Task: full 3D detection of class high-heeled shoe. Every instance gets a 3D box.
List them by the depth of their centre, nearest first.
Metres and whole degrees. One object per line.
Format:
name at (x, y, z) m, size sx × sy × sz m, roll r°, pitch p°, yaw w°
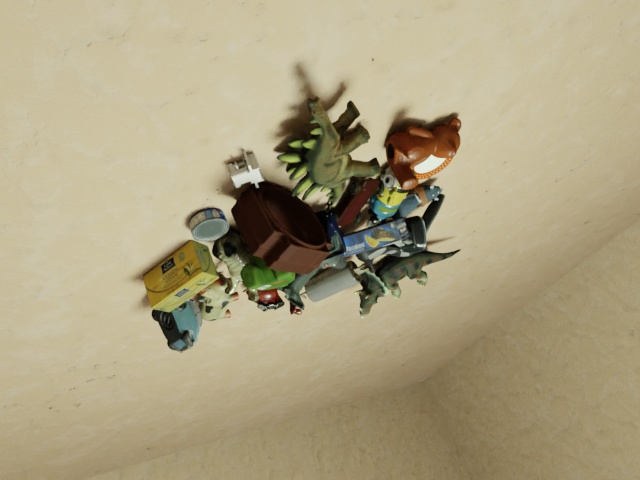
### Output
high-heeled shoe at (0.215, -0.002, 1.650) m, size 0.249 × 0.086 × 0.145 m, roll -36°, pitch 125°, yaw -17°

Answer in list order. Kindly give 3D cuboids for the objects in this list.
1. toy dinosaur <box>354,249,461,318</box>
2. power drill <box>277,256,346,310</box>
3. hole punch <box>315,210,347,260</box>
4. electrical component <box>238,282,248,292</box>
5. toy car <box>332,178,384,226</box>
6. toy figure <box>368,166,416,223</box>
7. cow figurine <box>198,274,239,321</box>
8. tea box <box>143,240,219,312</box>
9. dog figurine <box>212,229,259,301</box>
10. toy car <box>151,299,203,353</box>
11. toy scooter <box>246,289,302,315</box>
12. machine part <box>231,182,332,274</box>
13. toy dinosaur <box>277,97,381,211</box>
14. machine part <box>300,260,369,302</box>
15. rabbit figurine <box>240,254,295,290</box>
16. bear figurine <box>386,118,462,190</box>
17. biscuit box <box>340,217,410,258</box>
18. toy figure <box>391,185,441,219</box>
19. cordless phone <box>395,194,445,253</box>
toy dinosaur at (0.275, 0.098, 1.800) m, size 0.405 × 0.131 × 0.192 m, roll -35°, pitch 152°, yaw 6°
power drill at (-0.019, 0.092, 1.507) m, size 0.207 × 0.086 × 0.231 m, roll -49°, pitch 146°, yaw -9°
hole punch at (-0.003, -0.004, 1.364) m, size 0.142 × 0.116 × 0.092 m, roll -23°, pitch 154°, yaw 33°
electrical component at (-0.198, 0.103, 1.488) m, size 0.078 × 0.045 × 0.102 m, roll -25°, pitch 152°, yaw 3°
toy car at (0.088, -0.100, 1.363) m, size 0.089 × 0.053 × 0.202 m, roll 0°, pitch 148°, yaw -24°
toy figure at (0.181, -0.120, 1.377) m, size 0.089 × 0.082 × 0.180 m, roll -22°, pitch 150°, yaw -31°
cow figurine at (-0.292, 0.155, 1.467) m, size 0.127 × 0.085 × 0.194 m, roll -14°, pitch 152°, yaw -32°
tea box at (-0.337, 0.089, 1.296) m, size 0.169 × 0.098 × 0.068 m, roll -36°, pitch 151°, yaw 16°
dog figurine at (-0.183, 0.033, 1.348) m, size 0.121 × 0.172 × 0.190 m, roll 5°, pitch 128°, yaw 17°
toy car at (-0.357, 0.203, 1.395) m, size 0.109 × 0.161 × 0.103 m, roll -31°, pitch 175°, yaw 35°
toy scooter at (-0.119, 0.165, 1.563) m, size 0.184 × 0.135 × 0.075 m, roll -8°, pitch 149°, yaw -27°
machine part at (-0.081, -0.029, 1.187) m, size 0.087 × 0.202 × 0.201 m, roll -44°, pitch 147°, yaw 24°
toy dinosaur at (0.021, -0.164, 1.155) m, size 0.199 × 0.105 × 0.470 m, roll -20°, pitch 158°, yaw 6°
machine part at (0.040, 0.129, 1.666) m, size 0.243 × 0.079 × 0.079 m, roll -26°, pitch 154°, yaw 24°
rabbit figurine at (-0.115, 0.024, 1.281) m, size 0.121 × 0.170 × 0.159 m, roll -22°, pitch 166°, yaw 20°
bear figurine at (0.257, -0.205, 1.243) m, size 0.196 × 0.132 × 0.120 m, roll -8°, pitch 132°, yaw -17°
biscuit box at (0.140, -0.006, 1.474) m, size 0.203 × 0.059 × 0.063 m, roll -18°, pitch -176°, yaw 34°
toy figure at (0.259, -0.112, 1.479) m, size 0.154 × 0.058 × 0.064 m, roll -29°, pitch 158°, yaw -4°
cordless phone at (0.291, -0.056, 1.577) m, size 0.184 × 0.089 × 0.146 m, roll -57°, pitch -173°, yaw -13°
